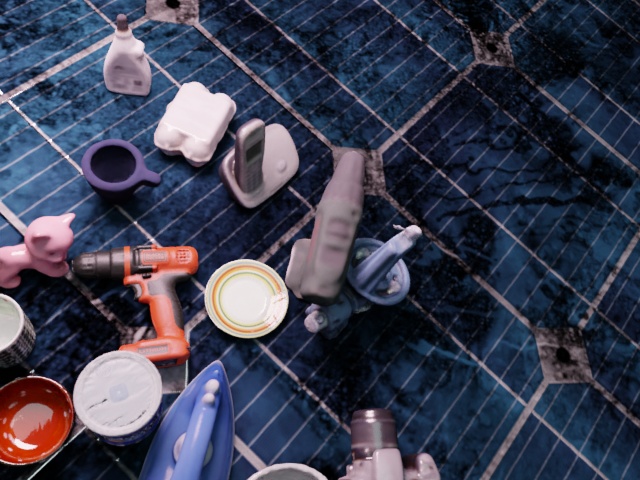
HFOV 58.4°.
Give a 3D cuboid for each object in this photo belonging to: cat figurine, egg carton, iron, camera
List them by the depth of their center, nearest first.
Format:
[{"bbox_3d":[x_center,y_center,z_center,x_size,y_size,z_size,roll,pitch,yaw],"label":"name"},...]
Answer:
[{"bbox_3d":[-0.165,0.270,0.754,0.119,0.141,0.258,16,63,-8],"label":"iron"},{"bbox_3d":[-0.408,0.009,0.818,0.128,0.117,0.067,-17,72,-22],"label":"cat figurine"},{"bbox_3d":[0.099,0.317,0.830,0.143,0.100,0.137,4,65,-14],"label":"camera"},{"bbox_3d":[-0.216,-0.203,0.995,0.107,0.069,0.150,22,62,-5],"label":"egg carton"}]

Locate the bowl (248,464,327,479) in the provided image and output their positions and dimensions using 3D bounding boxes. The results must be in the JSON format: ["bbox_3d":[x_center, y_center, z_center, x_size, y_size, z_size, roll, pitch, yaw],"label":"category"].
[{"bbox_3d":[-0.051,0.391,0.769,0.168,0.074,0.167,6,65,-13],"label":"bowl"}]

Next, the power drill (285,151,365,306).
[{"bbox_3d":[0.008,0.003,0.886,0.076,0.208,0.229,15,63,-8],"label":"power drill"}]

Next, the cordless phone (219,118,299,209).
[{"bbox_3d":[-0.091,-0.148,0.939,0.094,0.185,0.148,41,63,6],"label":"cordless phone"}]

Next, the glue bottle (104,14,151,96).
[{"bbox_3d":[-0.323,-0.309,0.954,0.078,0.173,0.037,6,65,-13],"label":"glue bottle"}]

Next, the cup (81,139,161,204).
[{"bbox_3d":[-0.309,-0.094,0.905,0.118,0.095,0.092,15,63,-8],"label":"cup"}]

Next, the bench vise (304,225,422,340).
[{"bbox_3d":[0.076,0.069,0.868,0.121,0.219,0.208,32,62,1],"label":"bench vise"}]
